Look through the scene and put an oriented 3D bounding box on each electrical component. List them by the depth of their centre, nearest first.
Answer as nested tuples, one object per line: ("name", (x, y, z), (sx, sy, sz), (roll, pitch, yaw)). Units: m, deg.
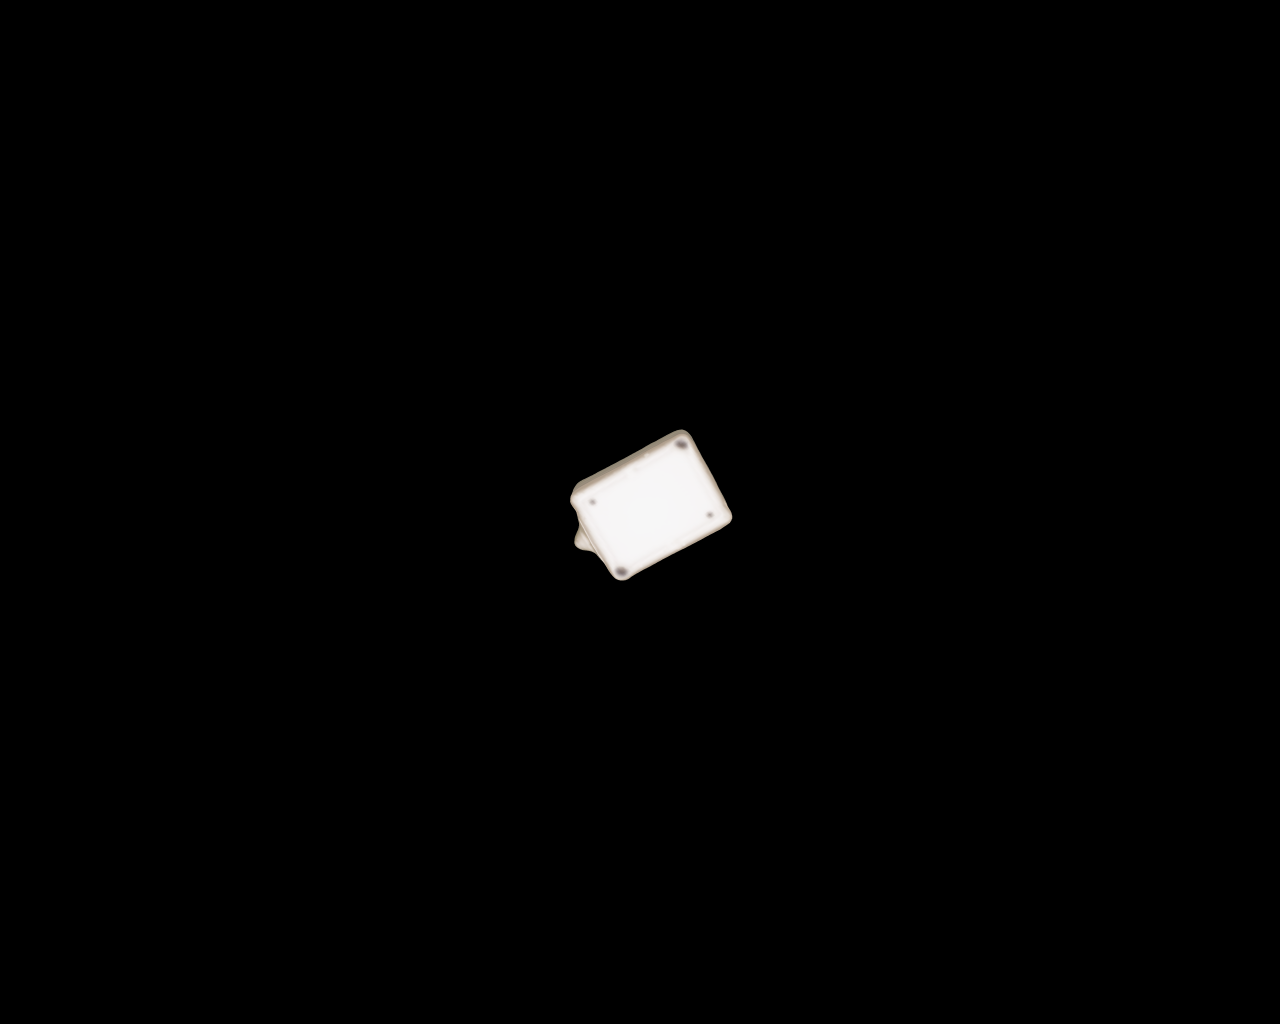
("electrical component", (0.001, -0.003, 0.650), (0.096, 0.061, 0.061), (-28, 7, 4))
